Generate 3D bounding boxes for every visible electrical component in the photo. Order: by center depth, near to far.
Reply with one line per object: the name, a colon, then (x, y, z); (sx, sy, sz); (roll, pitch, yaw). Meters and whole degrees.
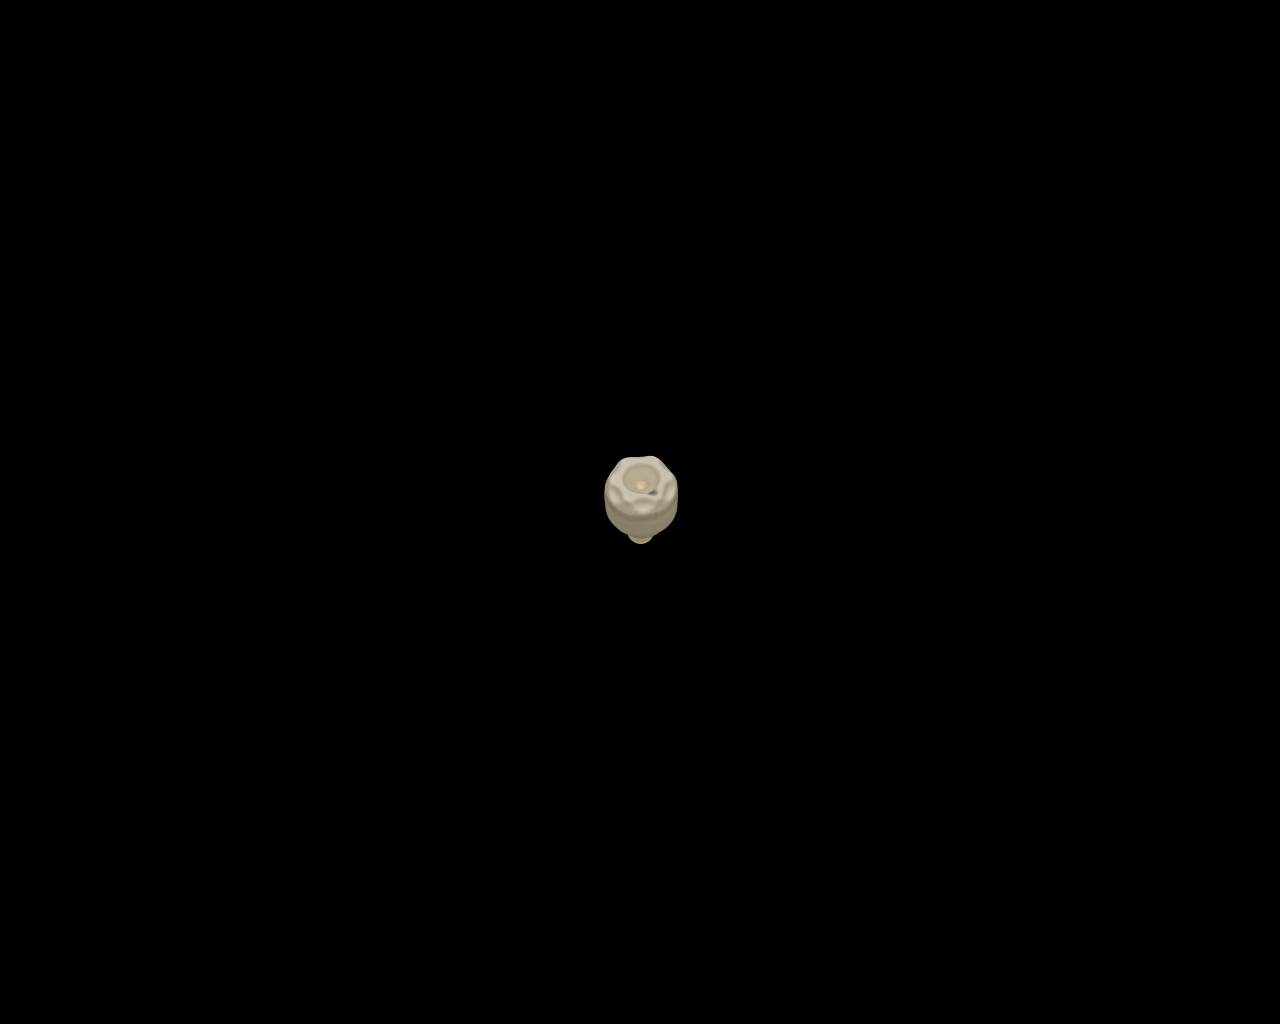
electrical component: (0.001, -0.003, 0.650); (0.043, 0.043, 0.062); (0, -36, 0)
